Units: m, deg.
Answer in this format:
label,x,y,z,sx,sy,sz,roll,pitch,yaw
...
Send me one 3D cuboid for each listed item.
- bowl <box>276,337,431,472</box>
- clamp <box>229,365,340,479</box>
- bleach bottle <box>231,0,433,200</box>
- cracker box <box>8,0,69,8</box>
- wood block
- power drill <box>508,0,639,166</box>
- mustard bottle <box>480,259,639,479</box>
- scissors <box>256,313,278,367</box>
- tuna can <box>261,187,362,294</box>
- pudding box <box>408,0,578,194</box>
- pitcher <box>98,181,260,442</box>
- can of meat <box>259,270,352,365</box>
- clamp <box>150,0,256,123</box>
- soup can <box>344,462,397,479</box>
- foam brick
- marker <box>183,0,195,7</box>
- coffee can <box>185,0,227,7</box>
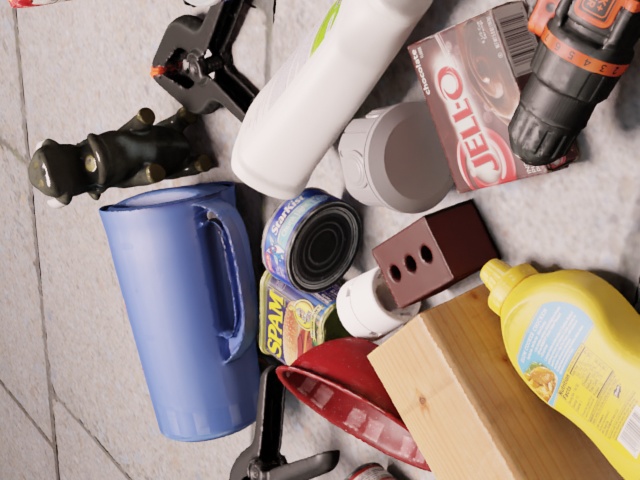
label,x,y,z,sx,sy,sz,roll,pitch,yaw
bowl,0.046,0.127,0.877,0.162,0.055,0.162,28,162,10
clamp,-0.049,0.203,0.993,0.172,0.039,0.120,-54,44,32
bleach bottle,0.016,-0.132,0.788,0.068,0.102,0.251,25,145,-14
cracker box,-0.152,-0.265,0.864,0.214,0.163,0.072,-20,90,54
wood block,0.135,0.143,0.769,0.206,0.090,0.091,60,146,13
power drill,0.106,-0.158,0.630,0.188,0.057,0.185,35,120,18
mustard bottle,0.177,0.076,0.701,0.192,0.058,0.096,44,138,32
scissors,-0.089,0.148,1.148,0.096,0.016,0.202,58,144,22
tuna can,-0.006,0.001,0.894,0.034,0.085,0.086,29,129,41
pudding box,0.115,-0.093,0.717,0.090,0.039,0.113,-13,96,56
pitcher,-0.121,0.068,1.038,0.149,0.145,0.243,-79,-22,-79
can of meat,-0.007,0.077,0.962,0.084,0.057,0.102,33,132,39
clamp,-0.096,-0.153,0.983,0.210,0.036,0.164,-3,105,57
soup can,0.065,0.253,0.942,0.102,0.068,0.068,35,133,40
foam brick,0.086,0.011,0.801,0.078,0.051,0.053,-38,75,55
marker,-0.144,-0.270,1.004,0.121,0.020,0.020,61,145,13
coffee can,-0.035,-0.230,0.765,0.103,0.140,0.103,30,130,43
